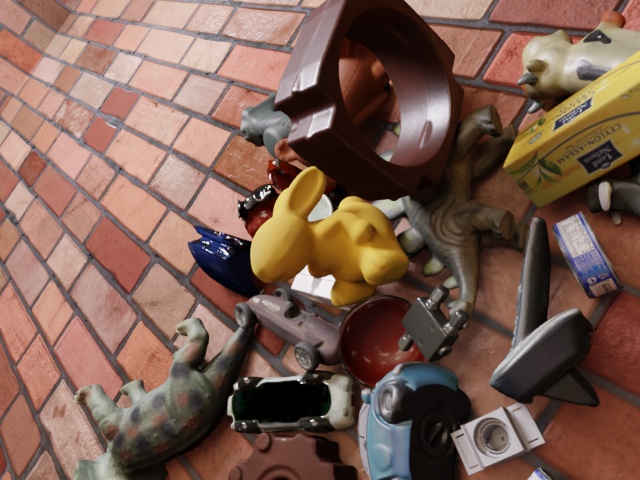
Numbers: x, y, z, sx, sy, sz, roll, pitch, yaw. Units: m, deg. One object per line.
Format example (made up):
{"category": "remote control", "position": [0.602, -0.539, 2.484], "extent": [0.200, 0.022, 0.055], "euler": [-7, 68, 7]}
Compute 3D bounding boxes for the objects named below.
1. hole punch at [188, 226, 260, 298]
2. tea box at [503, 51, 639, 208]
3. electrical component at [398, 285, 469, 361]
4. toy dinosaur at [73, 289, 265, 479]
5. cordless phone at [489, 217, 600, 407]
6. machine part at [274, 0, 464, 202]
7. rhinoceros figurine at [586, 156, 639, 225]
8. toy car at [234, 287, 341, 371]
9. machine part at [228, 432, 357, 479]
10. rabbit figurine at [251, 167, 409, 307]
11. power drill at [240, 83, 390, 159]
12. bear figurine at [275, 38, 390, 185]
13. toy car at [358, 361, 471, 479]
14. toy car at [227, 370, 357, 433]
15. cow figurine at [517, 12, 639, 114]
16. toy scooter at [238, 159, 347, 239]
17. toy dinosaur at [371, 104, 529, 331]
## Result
{"category": "hole punch", "position": [-0.144, 0.034, 0.852], "extent": [0.142, 0.115, 0.092], "euler": [20, 87, 44]}
{"category": "tea box", "position": [0.288, -0.117, 0.564], "extent": [0.169, 0.068, 0.098], "euler": [-36, 10, 43]}
{"category": "electrical component", "position": [0.118, 0.096, 0.573], "extent": [0.094, 0.021, 0.063], "euler": [-61, 41, 31]}
{"category": "toy dinosaur", "position": [-0.215, 0.251, 0.785], "extent": [0.405, 0.131, 0.192], "euler": [-37, 64, 7]}
{"category": "cordless phone", "position": [0.213, 0.060, 0.516], "extent": [0.089, 0.146, 0.184], "euler": [3, 79, 19]}
{"category": "machine part", "position": [0.061, -0.160, 0.604], "extent": [0.087, 0.201, 0.201], "euler": [-8, 58, 51]}
{"category": "rhinoceros figurine", "position": [0.369, -0.054, 0.529], "extent": [0.191, 0.073, 0.112], "euler": [4, 79, 38]}
{"category": "toy car", "position": [-0.036, 0.111, 0.731], "extent": [0.202, 0.089, 0.053], "euler": [24, 123, 44]}
{"category": "machine part", "position": [-0.037, 0.317, 0.641], "extent": [0.179, 0.056, 0.179], "euler": [-18, 57, 29]}
{"category": "rabbit figurine", "position": [-0.001, -0.002, 0.633], "extent": [0.122, 0.173, 0.162], "euler": [-34, 66, 60]}
{"category": "power drill", "position": [-0.022, -0.206, 0.895], "extent": [0.232, 0.085, 0.208], "euler": [-39, 37, -27]}
{"category": "bear figurine", "position": [0.024, -0.187, 0.740], "extent": [0.196, 0.120, 0.132], "euler": [-62, 2, -13]}
{"category": "toy car", "position": [0.092, 0.212, 0.579], "extent": [0.103, 0.109, 0.161], "euler": [-16, 66, 58]}
{"category": "toy car", "position": [-0.043, 0.214, 0.705], "extent": [0.202, 0.056, 0.073], "euler": [-15, 64, 33]}
{"category": "cow figurine", "position": [0.327, -0.199, 0.635], "extent": [0.127, 0.085, 0.195], "euler": [-49, 46, -4]}
{"category": "toy scooter", "position": [-0.062, -0.065, 0.825], "extent": [0.184, 0.135, 0.075], "euler": [-29, 52, 24]}
{"category": "toy dinosaur", "position": [0.154, -0.097, 0.698], "extent": [0.199, 0.105, 0.471], "euler": [-18, 51, 34]}
